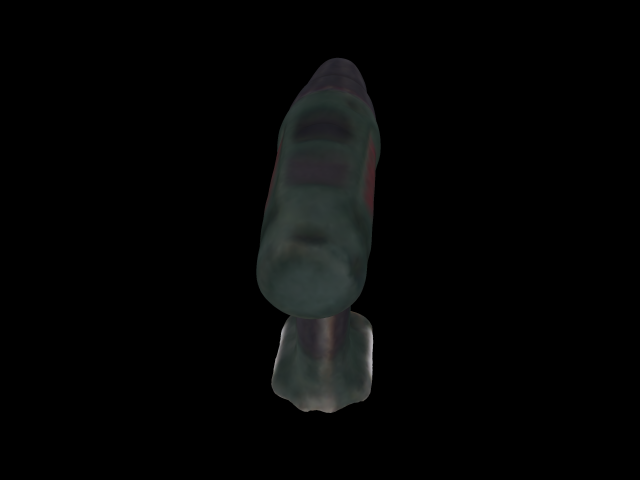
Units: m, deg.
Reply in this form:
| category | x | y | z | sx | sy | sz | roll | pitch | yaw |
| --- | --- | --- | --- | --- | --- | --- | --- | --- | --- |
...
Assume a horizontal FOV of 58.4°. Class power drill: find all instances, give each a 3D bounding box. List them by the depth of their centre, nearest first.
| category | x | y | z | sx | sy | sz | roll | pitch | yaw |
| --- | --- | --- | --- | --- | --- | --- | --- | --- | --- |
| power drill | 0.004 | 0.001 | 0.400 | 0.075 | 0.208 | 0.229 | 2 | 31 | 4 |
